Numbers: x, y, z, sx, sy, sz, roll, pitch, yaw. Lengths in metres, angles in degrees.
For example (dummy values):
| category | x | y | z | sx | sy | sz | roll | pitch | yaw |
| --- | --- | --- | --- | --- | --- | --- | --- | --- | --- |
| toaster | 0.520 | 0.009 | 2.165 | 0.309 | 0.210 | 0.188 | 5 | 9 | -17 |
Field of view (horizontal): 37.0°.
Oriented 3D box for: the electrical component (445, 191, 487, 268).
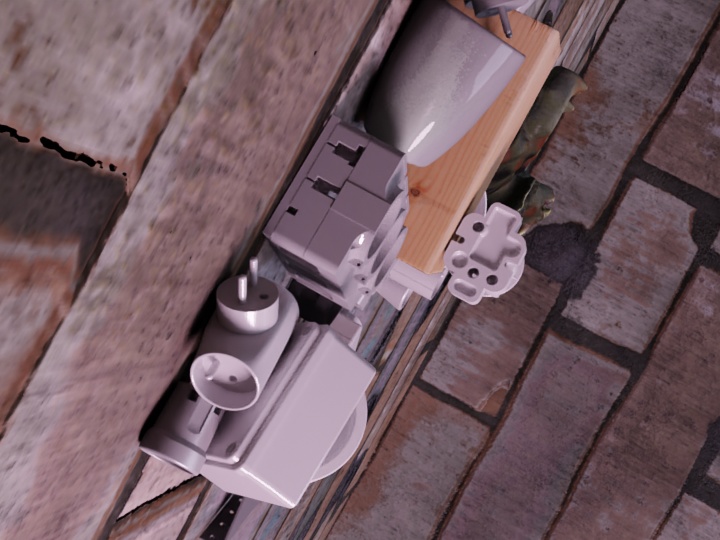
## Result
| category | x | y | z | sx | sy | sz | roll | pitch | yaw |
| --- | --- | --- | --- | --- | --- | --- | --- | --- | --- |
| electrical component | 0.063 | -0.059 | 0.954 | 0.099 | 0.064 | 0.099 | -20 | 129 | -27 |

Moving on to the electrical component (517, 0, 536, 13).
| category | x | y | z | sx | sy | sz | roll | pitch | yaw |
| --- | --- | --- | --- | --- | --- | --- | --- | --- | --- |
| electrical component | 0.129 | -0.235 | 0.964 | 0.065 | 0.044 | 0.044 | -57 | 172 | 4 |

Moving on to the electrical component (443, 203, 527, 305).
| category | x | y | z | sx | sy | sz | roll | pitch | yaw |
| --- | --- | --- | --- | --- | --- | --- | --- | --- | --- |
| electrical component | 0.100 | -0.010 | 0.846 | 0.078 | 0.058 | 0.057 | -61 | 167 | -2 |

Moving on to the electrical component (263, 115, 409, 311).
| category | x | y | z | sx | sy | sz | roll | pitch | yaw |
| --- | --- | --- | --- | --- | --- | --- | --- | --- | --- |
| electrical component | -0.008 | -0.032 | 0.741 | 0.089 | 0.062 | 0.150 | -60 | 171 | -8 |

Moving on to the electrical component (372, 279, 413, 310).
| category | x | y | z | sx | sy | sz | roll | pitch | yaw |
| --- | --- | --- | --- | --- | --- | --- | --- | --- | --- |
| electrical component | 0.028 | 0.009 | 1.107 | 0.045 | 0.055 | 0.045 | -59 | 171 | -15 |

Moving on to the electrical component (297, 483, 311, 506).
| category | x | y | z | sx | sy | sz | roll | pitch | yaw |
| --- | --- | --- | --- | --- | --- | --- | --- | --- | --- |
| electrical component | -0.085 | 0.249 | 1.253 | 0.040 | 0.046 | 0.040 | -59 | 171 | -15 |

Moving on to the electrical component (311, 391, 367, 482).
| category | x | y | z | sx | sy | sz | roll | pitch | yaw |
| --- | --- | --- | --- | --- | --- | --- | --- | --- | --- |
| electrical component | -0.053 | 0.109 | 0.800 | 0.108 | 0.108 | 0.060 | -58 | 177 | -21 |

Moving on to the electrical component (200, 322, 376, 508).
| category | x | y | z | sx | sy | sz | roll | pitch | yaw |
| --- | --- | --- | --- | --- | --- | --- | --- | --- | --- |
| electrical component | -0.059 | 0.092 | 0.708 | 0.109 | 0.056 | 0.108 | -7 | -134 | 58 |

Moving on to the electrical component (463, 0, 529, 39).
| category | x | y | z | sx | sy | sz | roll | pitch | yaw |
| --- | --- | --- | --- | --- | --- | --- | --- | --- | --- |
| electrical component | 0.091 | -0.192 | 0.720 | 0.138 | 0.052 | 0.073 | -19 | 95 | -78 |

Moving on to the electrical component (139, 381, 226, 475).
| category | x | y | z | sx | sy | sz | roll | pitch | yaw |
| --- | --- | --- | --- | --- | --- | --- | --- | --- | --- |
| electrical component | -0.107 | 0.096 | 0.656 | 0.040 | 0.040 | 0.046 | 93 | 22 | -71 |

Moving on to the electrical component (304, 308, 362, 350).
| category | x | y | z | sx | sy | sz | roll | pitch | yaw |
| --- | --- | --- | --- | --- | --- | --- | --- | --- | --- |
| electrical component | -0.023 | 0.059 | 0.998 | 0.075 | 0.047 | 0.083 | -57 | 170 | -30 |

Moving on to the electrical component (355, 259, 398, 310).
| category | x | y | z | sx | sy | sz | roll | pitch | yaw |
| --- | --- | --- | --- | --- | --- | --- | --- | --- | --- |
| electrical component | 0.000 | 0.000 | 0.963 | 0.063 | 0.042 | 0.081 | -57 | 170 | -6 |

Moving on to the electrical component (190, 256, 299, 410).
| category | x | y | z | sx | sy | sz | roll | pitch | yaw |
| --- | --- | --- | --- | --- | --- | --- | --- | --- | --- |
| electrical component | -0.067 | 0.030 | 0.644 | 0.077 | 0.043 | 0.079 | -65 | 164 | -53 |

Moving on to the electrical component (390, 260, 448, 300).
| category | x | y | z | sx | sy | sz | roll | pitch | yaw |
| --- | --- | --- | --- | --- | --- | --- | --- | --- | --- |
| electrical component | 0.044 | -0.008 | 1.057 | 0.043 | 0.081 | 0.043 | -58 | 170 | -17 |
